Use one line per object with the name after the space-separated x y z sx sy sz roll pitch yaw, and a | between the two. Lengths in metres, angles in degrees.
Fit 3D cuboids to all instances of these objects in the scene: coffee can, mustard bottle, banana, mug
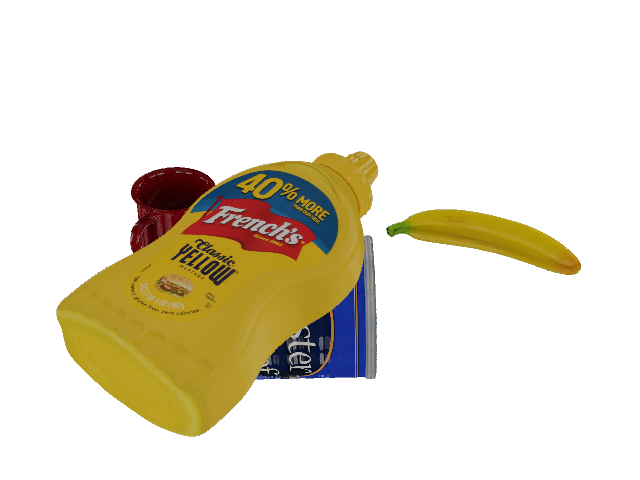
-0.031 0.049 0.767 0.140 0.103 0.103 -1 0 1 | coffee can
-0.034 0.010 0.548 0.096 0.058 0.191 26 51 30 | mustard bottle
0.171 0.000 1.102 0.198 0.037 0.069 10 36 15 | banana
-0.168 -0.018 1.187 0.093 0.081 0.117 19 39 24 | mug
